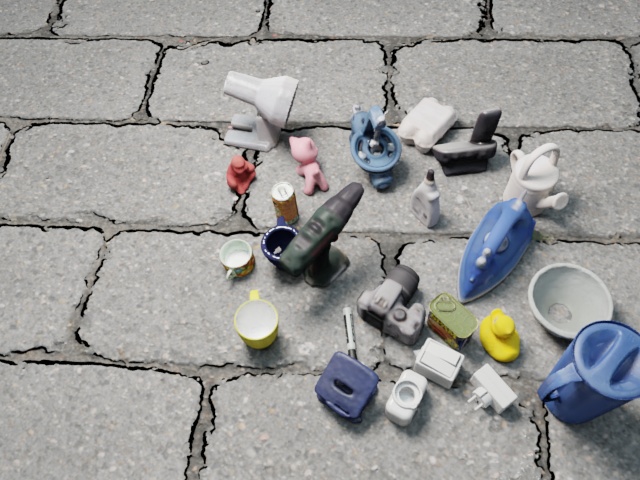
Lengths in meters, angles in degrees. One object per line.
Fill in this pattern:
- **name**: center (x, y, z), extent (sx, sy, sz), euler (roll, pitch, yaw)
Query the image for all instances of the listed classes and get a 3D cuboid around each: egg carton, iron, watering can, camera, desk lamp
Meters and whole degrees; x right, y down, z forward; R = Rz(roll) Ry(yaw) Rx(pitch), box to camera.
- **egg carton**: center (0.271, -0.293, 1.448), extent (0.107, 0.069, 0.150), euler (34, 67, 21)
- **iron**: center (0.373, 0.010, 1.222), extent (0.118, 0.141, 0.259), euler (29, 65, 19)
- **watering can**: center (0.484, -0.138, 1.272), extent (0.172, 0.194, 0.101), euler (39, 69, 23)
- **camera**: center (0.165, 0.122, 1.192), extent (0.143, 0.101, 0.137), euler (29, 65, 19)
- **desk lamp**: center (-0.147, -0.318, 1.403), extent (0.203, 0.214, 0.118), euler (10, 61, 9)

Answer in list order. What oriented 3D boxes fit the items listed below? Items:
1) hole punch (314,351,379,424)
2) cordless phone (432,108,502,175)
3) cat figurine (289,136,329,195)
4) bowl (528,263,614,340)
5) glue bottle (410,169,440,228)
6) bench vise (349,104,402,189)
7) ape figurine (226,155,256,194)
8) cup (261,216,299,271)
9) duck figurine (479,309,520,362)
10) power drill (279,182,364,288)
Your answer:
- **hole punch**: center (0.053, 0.286, 1.108), extent (0.108, 0.091, 0.101), euler (30, 66, 19)
- **cordless phone**: center (0.348, -0.244, 1.348), extent (0.147, 0.185, 0.094), euler (-11, 59, -3)
- **cat figurine**: center (-0.028, -0.192, 1.377), extent (0.067, 0.118, 0.127), euler (-20, 60, -8)
- **bowl**: center (0.505, 0.136, 1.179), extent (0.167, 0.075, 0.167), euler (-1, 60, 3)
- **glue bottle**: center (0.240, -0.101, 1.276), extent (0.037, 0.173, 0.078), euler (-30, 62, -14)
- **bench vise**: center (0.109, -0.250, 1.345), extent (0.121, 0.220, 0.207), euler (-32, 63, -15)
- **ape figurine**: center (-0.195, -0.169, 1.389), extent (0.078, 0.092, 0.076), euler (-22, 61, -9)
- **cup**: center (-0.081, 0.016, 1.272), extent (0.091, 0.095, 0.117), euler (-6, 59, 0)
- **duck figurine**: center (0.367, 0.188, 1.150), extent (0.077, 0.086, 0.104), euler (-13, 60, -4)
- **power drill**: center (0.011, 0.004, 1.207), extent (0.075, 0.208, 0.230), euler (36, 68, 22)
